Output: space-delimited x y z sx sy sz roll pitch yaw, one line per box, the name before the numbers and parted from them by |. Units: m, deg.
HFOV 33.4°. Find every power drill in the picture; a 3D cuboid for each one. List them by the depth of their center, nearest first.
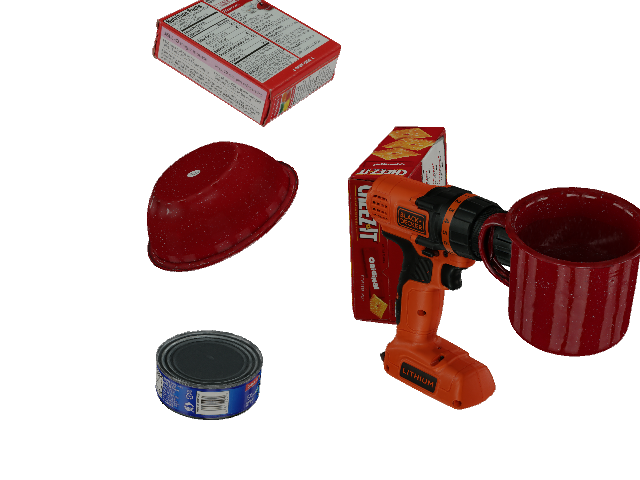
power drill | 0.114 0.046 0.914 0.057 0.188 0.185 -17 27 -35

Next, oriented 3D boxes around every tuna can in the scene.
tuna can | -0.090 0.108 0.860 0.086 0.034 0.086 5 25 -2

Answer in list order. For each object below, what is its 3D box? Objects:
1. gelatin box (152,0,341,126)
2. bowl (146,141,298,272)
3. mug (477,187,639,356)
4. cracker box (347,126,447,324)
gelatin box | -0.045 -0.114 0.645 0.089 0.030 0.073 33 45 18
bowl | -0.104 -0.044 1.000 0.162 0.055 0.162 -22 32 14
mug | 0.158 0.019 0.717 0.117 0.081 0.093 20 41 30
cracker box | 0.090 -0.024 1.195 0.072 0.164 0.213 3 21 18
